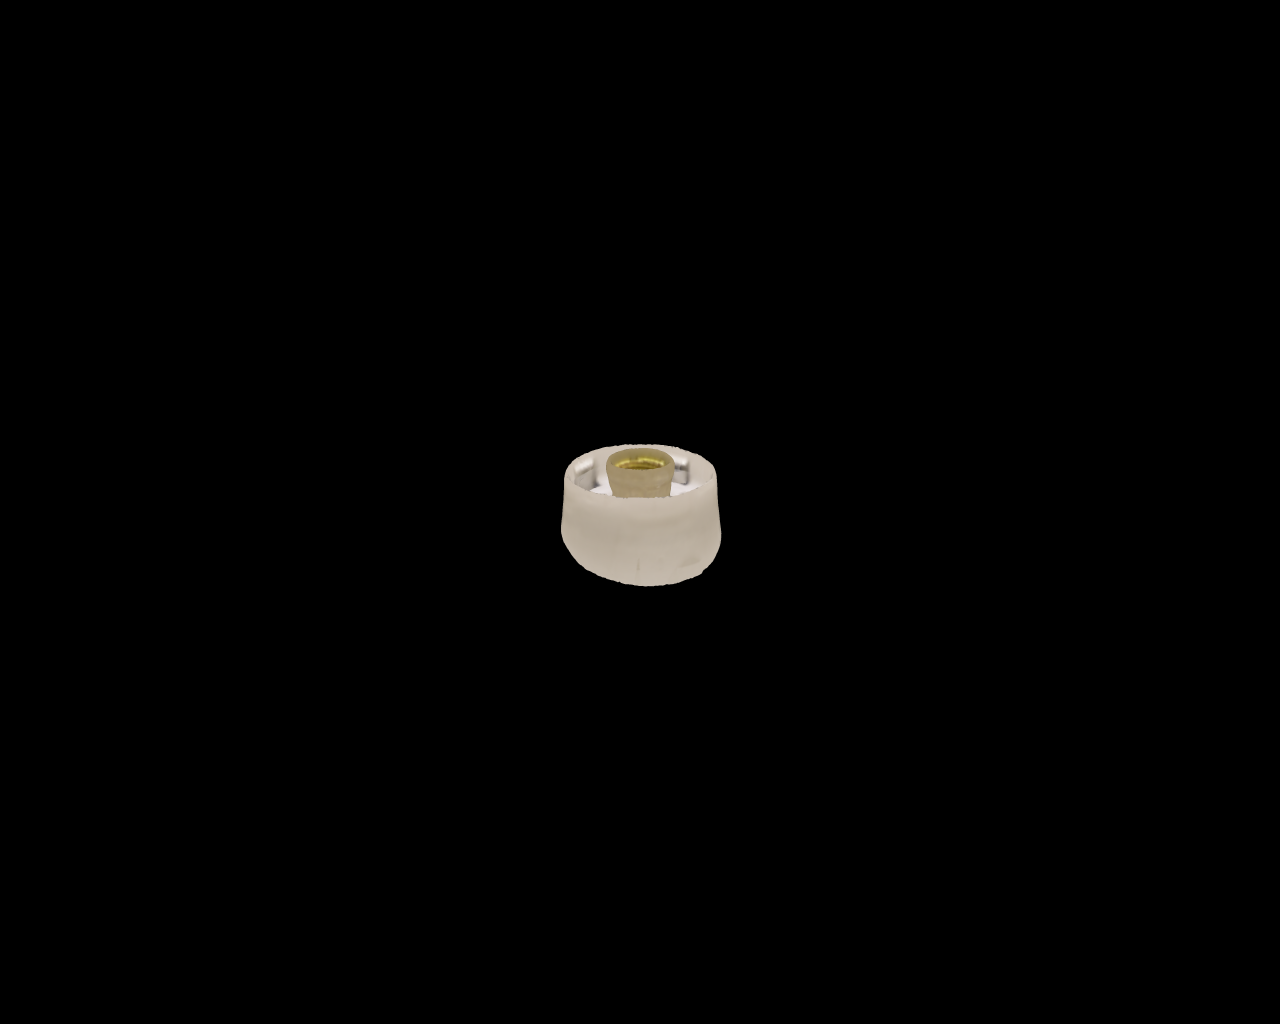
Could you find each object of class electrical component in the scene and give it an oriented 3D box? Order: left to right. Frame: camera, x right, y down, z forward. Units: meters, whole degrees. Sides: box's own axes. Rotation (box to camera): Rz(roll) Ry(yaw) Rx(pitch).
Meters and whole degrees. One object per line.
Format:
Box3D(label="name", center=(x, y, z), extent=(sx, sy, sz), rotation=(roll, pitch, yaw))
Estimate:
Box3D(label="electrical component", center=(0.001, -0.003, 0.650), extent=(0.099, 0.064, 0.099), rotation=(0, 24, 0))
